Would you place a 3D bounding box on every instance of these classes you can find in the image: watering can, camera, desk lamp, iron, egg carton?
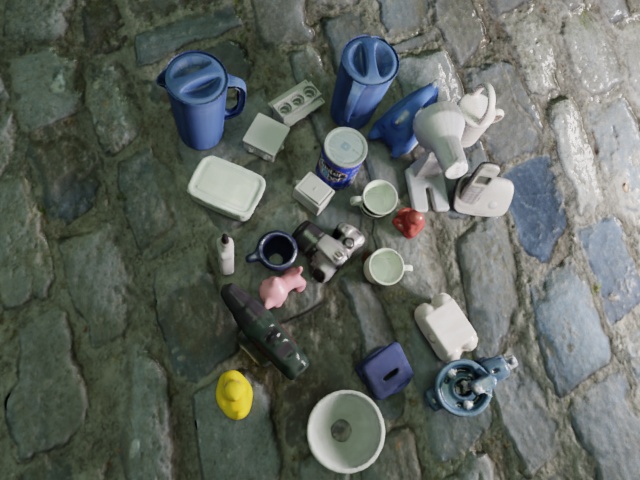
[{"bbox_3d":[0.382,-0.318,1.443,0.173,0.194,0.101,-24,77,-16],"label":"watering can"},{"bbox_3d":[0.012,0.005,1.328,0.137,0.100,0.143,42,71,5],"label":"camera"},{"bbox_3d":[0.285,-0.196,1.377,0.118,0.213,0.203,-5,73,-11],"label":"desk lamp"},{"bbox_3d":[0.242,-0.336,1.453,0.118,0.141,0.259,39,71,5],"label":"iron"},{"bbox_3d":[0.290,0.204,1.326,0.107,0.069,0.150,-30,79,-17],"label":"egg carton"}]

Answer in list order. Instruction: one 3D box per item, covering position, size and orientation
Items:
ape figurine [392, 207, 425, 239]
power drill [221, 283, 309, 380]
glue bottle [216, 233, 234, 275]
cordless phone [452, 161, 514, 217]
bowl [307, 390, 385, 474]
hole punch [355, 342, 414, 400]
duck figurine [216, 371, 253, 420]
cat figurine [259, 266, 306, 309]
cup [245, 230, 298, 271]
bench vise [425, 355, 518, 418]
[{"bbox_3d":[0.222,-0.046,1.383,0.076,0.092,0.078,3,72,-8],"label":"ape figurine"},{"bbox_3d":[-0.122,0.197,1.187,0.229,0.208,0.076,44,71,6],"label":"power drill"},{"bbox_3d":[-0.206,0.020,1.249,0.037,0.173,0.078,-8,74,-11],"label":"glue bottle"},{"bbox_3d":[0.413,-0.129,1.392,0.147,0.185,0.094,4,72,-8],"label":"cordless phone"},{"bbox_3d":[0.050,0.407,1.218,0.167,0.074,0.167,3,72,-8],"label":"bowl"},{"bbox_3d":[0.148,0.290,1.263,0.109,0.091,0.101,-32,80,-17],"label":"hole punch"},{"bbox_3d":[-0.180,0.324,1.202,0.077,0.086,0.104,-13,75,-13],"label":"duck figurine"},{"bbox_3d":[-0.087,0.102,1.271,0.128,0.117,0.067,-38,81,-18],"label":"cat figurine"},{"bbox_3d":[-0.113,0.038,1.299,0.118,0.095,0.091,-17,76,-14],"label":"cup"},{"bbox_3d":[0.336,0.290,1.226,0.208,0.219,0.121,-41,82,-18],"label":"bench vise"}]
